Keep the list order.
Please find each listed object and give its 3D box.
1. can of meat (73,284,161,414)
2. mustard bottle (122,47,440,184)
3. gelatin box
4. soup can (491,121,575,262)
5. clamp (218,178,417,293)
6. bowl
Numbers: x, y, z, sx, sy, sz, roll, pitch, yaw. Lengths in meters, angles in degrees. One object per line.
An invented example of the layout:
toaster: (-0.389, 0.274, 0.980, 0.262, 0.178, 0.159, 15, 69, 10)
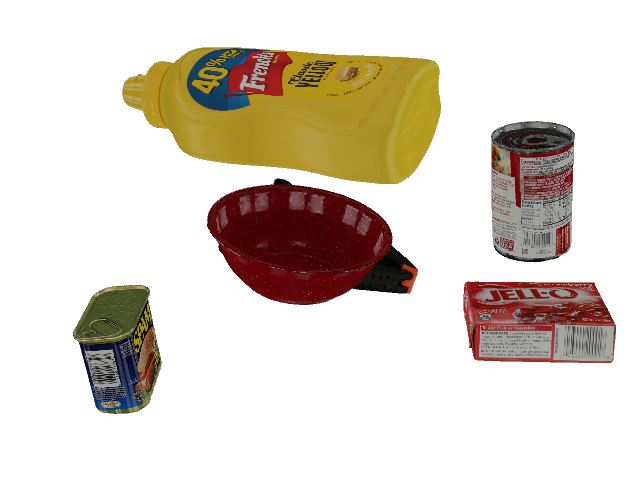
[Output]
can of meat: (-0.188, 0.103, 1.007, 0.057, 0.084, 0.102, -5, 25, 6)
mustard bottle: (-0.031, -0.080, 0.634, 0.192, 0.058, 0.096, 8, 39, 21)
gelatin box: (0.139, 0.051, 0.690, 0.089, 0.030, 0.073, 1, 18, 4)
soup can: (0.179, -0.041, 0.898, 0.068, 0.102, 0.068, -4, 25, 2)
clamp: (0.002, 0.010, 1.168, 0.210, 0.036, 0.164, 27, 36, 16)
bowl: (-0.020, 0.010, 0.932, 0.162, 0.055, 0.162, 6, 27, -3)
